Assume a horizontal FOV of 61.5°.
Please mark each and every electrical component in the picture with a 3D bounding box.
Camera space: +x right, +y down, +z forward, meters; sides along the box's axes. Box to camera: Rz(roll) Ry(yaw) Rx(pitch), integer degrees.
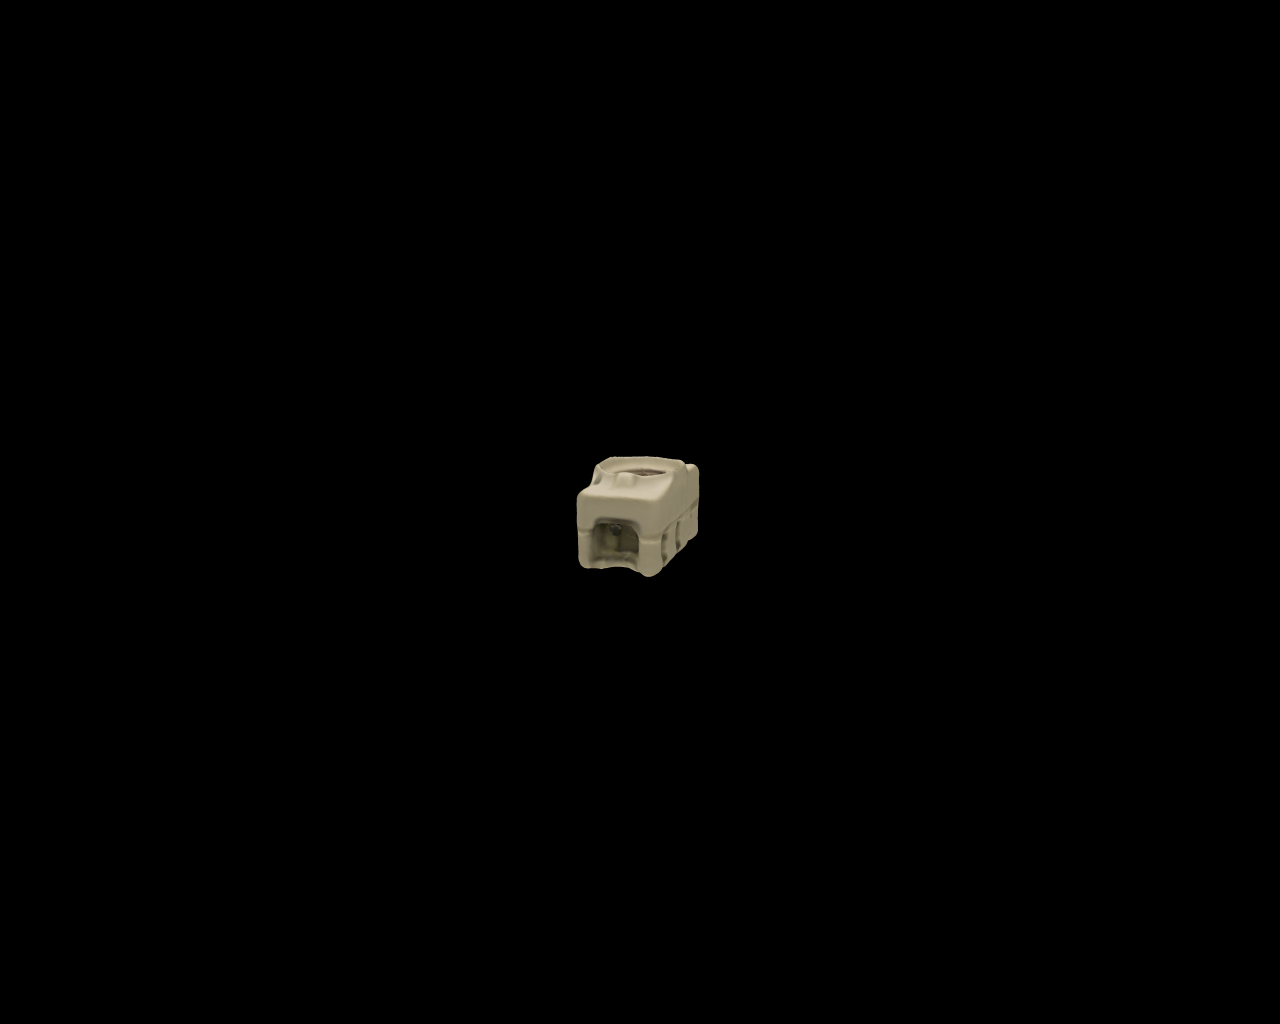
[{"bbox_3d":[0.001,-0.003,0.650,0.050,0.055,0.090,6,17,19],"label":"electrical component"}]
